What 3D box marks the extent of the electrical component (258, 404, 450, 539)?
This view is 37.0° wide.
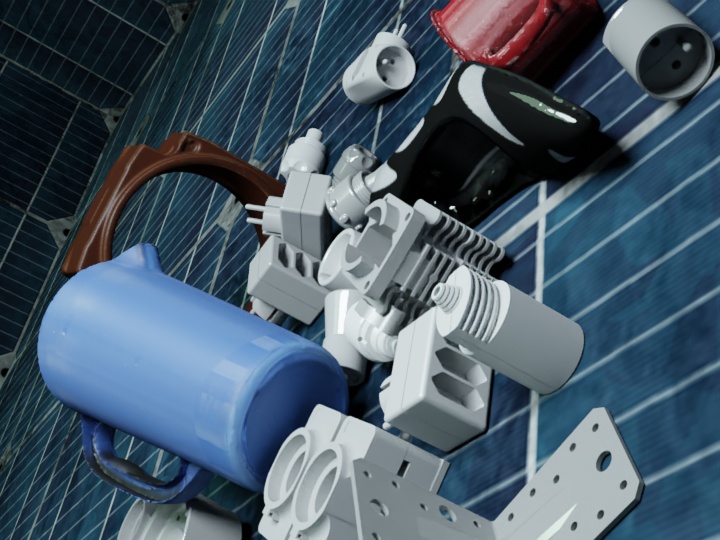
[{"bbox_3d":[-0.031,0.180,0.649,0.186,0.060,0.105,-65,20,-9],"label":"electrical component"}]

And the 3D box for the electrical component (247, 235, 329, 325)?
[{"bbox_3d":[-0.071,0.022,0.950,0.076,0.066,0.047,-51,22,27],"label":"electrical component"}]

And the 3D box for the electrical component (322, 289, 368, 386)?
[{"bbox_3d":[-0.010,0.053,0.798,0.044,0.044,0.065,-36,37,50],"label":"electrical component"}]

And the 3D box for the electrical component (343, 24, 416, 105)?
[{"bbox_3d":[0.025,-0.205,1.053,0.077,0.043,0.079,-7,56,66],"label":"electrical component"}]

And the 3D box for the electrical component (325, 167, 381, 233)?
[{"bbox_3d":[0.004,-0.065,0.918,0.062,0.048,0.048,-39,28,28],"label":"electrical component"}]

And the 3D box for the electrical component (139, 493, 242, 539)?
[{"bbox_3d":[-0.131,0.228,0.829,0.108,0.060,0.108,-49,23,29],"label":"electrical component"}]

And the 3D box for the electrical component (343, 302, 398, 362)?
[{"bbox_3d":[0.016,0.044,0.745,0.040,0.040,0.078,-61,20,0],"label":"electrical component"}]

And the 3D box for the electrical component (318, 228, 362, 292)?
[{"bbox_3d":[0.000,0.000,0.833,0.055,0.047,0.055,-49,23,30],"label":"electrical component"}]

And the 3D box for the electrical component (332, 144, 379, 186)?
[{"bbox_3d":[-0.011,-0.083,0.991,0.061,0.035,0.035,-56,20,21],"label":"electrical component"}]

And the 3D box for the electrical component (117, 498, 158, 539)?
[{"bbox_3d":[-0.175,0.232,0.937,0.050,0.056,0.089,-55,21,17],"label":"electrical component"}]

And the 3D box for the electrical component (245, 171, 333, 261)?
[{"bbox_3d":[-0.066,-0.046,0.968,0.083,0.076,0.047,91,-171,-52],"label":"electrical component"}]

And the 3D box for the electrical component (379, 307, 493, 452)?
[{"bbox_3d":[0.037,0.073,0.645,0.077,0.047,0.065,-40,28,45],"label":"electrical component"}]

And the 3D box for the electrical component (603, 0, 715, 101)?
[{"bbox_3d":[0.166,-0.131,0.611,0.043,0.043,0.081,-53,21,22],"label":"electrical component"}]

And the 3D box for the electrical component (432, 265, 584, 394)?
[{"bbox_3d":[0.073,0.029,0.567,0.043,0.081,0.043,-50,23,30],"label":"electrical component"}]

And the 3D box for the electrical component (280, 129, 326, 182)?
[{"bbox_3d":[-0.056,-0.121,1.139,0.043,0.043,0.062,-30,35,55],"label":"electrical component"}]
